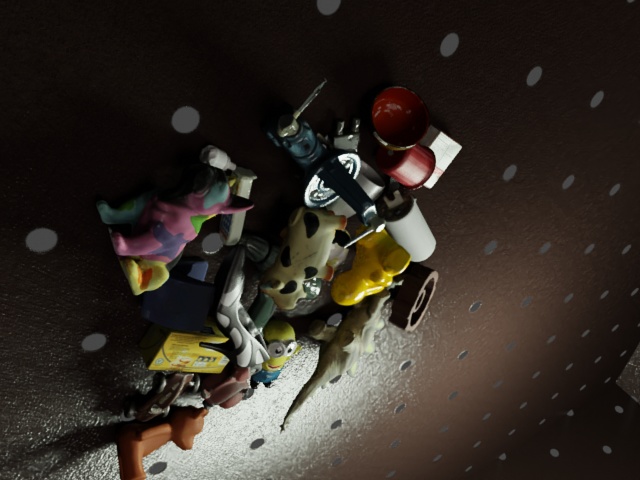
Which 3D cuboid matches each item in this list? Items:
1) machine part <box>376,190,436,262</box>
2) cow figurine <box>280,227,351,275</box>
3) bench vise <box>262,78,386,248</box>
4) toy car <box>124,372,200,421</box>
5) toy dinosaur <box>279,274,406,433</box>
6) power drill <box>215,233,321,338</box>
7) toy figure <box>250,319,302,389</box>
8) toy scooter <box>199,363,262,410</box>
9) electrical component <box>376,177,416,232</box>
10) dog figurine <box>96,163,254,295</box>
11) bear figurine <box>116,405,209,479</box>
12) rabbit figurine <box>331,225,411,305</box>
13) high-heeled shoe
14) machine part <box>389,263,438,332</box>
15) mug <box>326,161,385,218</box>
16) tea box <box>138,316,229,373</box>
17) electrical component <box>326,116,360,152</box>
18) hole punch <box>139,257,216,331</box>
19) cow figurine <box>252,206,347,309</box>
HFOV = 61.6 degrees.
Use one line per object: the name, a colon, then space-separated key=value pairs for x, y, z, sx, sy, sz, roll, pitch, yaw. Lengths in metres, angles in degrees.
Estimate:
machine part: x=0.176 y=-0.026 z=1.089 sx=0.079 sy=0.079 sz=0.243 roll=-40 pitch=141 yaw=0
cow figurine: x=-0.002 y=-0.003 z=1.056 sx=0.098 sy=0.068 sz=0.167 roll=-52 pitch=141 yaw=5
bench vise: x=0.017 y=-0.108 z=0.862 sx=0.129 sy=0.241 sz=0.223 roll=-37 pitch=155 yaw=-9
toy car: x=-0.317 y=0.315 z=1.074 sx=0.089 sy=0.053 sz=0.202 roll=17 pitch=137 yaw=-38
toy dinosaur: x=0.055 y=0.249 z=1.258 sx=0.471 sy=0.105 sz=0.198 roll=-43 pitch=144 yaw=-18
power drill: x=-0.120 y=0.099 z=1.059 sx=0.232 sy=0.086 sz=0.207 roll=26 pitch=101 yaw=-43
toy figure: x=-0.113 y=0.254 z=1.192 sx=0.082 sy=0.089 sz=0.180 roll=-19 pitch=146 yaw=-44
toy scooter: x=-0.206 y=0.316 z=1.146 sx=0.135 sy=0.075 sz=0.183 roll=-25 pitch=158 yaw=-41
electrical component: x=0.159 y=-0.080 z=1.124 sx=0.075 sy=0.048 sz=0.119 roll=-12 pitch=134 yaw=-29
dog figurine: x=-0.215 y=-0.026 z=0.837 sx=0.219 sy=0.109 sz=0.191 roll=-21 pitch=139 yaw=-17
bear figurine: x=-0.333 y=0.435 z=1.158 sx=0.196 sy=0.132 sz=0.120 roll=-3 pitch=158 yaw=-30
rabbit figurine: x=0.088 y=0.062 z=1.095 sx=0.173 sy=0.122 sz=0.162 roll=-46 pitch=170 yaw=-6
high-heeled shoe: x=-0.127 y=0.128 z=0.974 sx=0.145 sy=0.086 sz=0.248 roll=13 pitch=115 yaw=-23
machine part: x=0.229 y=0.140 z=1.316 sx=0.179 sy=0.056 sz=0.179 roll=-47 pitch=152 yaw=-35
mug: x=0.065 y=-0.090 z=1.028 sx=0.107 sy=0.081 sz=0.109 roll=-45 pitch=148 yaw=23
tea box: x=-0.251 y=0.201 z=1.049 sx=0.169 sy=0.068 sz=0.098 roll=21 pitch=111 yaw=-44
electrical component: x=0.044 y=-0.177 z=0.971 sx=0.063 sy=0.021 sz=0.093 roll=-14 pitch=132 yaw=-28
hole punch: x=-0.251 y=0.097 z=0.946 sx=0.116 sy=0.092 sz=0.142 roll=2 pitch=127 yaw=-33
cow figurine: x=-0.041 y=0.033 z=0.957 sx=0.127 sy=0.086 sz=0.194 roll=12 pitch=102 yaw=-24
